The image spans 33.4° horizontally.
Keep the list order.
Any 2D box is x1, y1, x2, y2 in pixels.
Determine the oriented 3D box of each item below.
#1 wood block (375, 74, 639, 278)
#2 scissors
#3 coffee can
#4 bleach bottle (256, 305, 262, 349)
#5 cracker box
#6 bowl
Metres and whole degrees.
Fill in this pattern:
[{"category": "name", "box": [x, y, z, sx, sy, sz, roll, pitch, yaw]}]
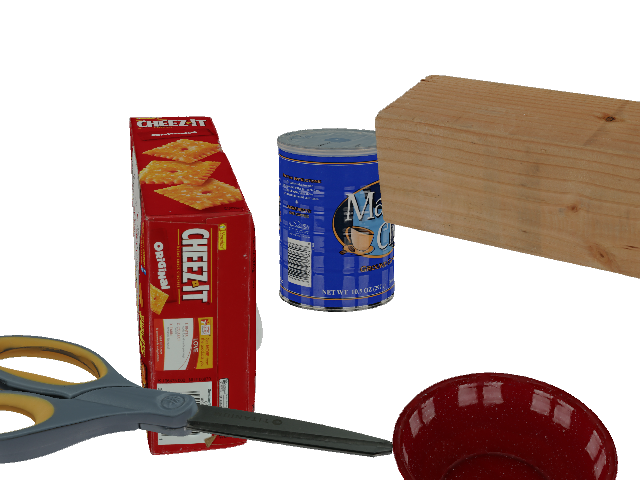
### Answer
[{"category": "wood block", "box": [0.151, -0.051, 0.755, 0.206, 0.090, 0.090, 14, 35, 32]}, {"category": "scissors", "box": [-0.080, 0.081, 0.453, 0.202, 0.016, 0.096, 14, 28, 25]}, {"category": "coffee can", "box": [0.014, -0.020, 0.926, 0.103, 0.140, 0.103, 0, 15, 0]}, {"category": "bleach bottle", "box": [-0.135, 0.025, 1.117, 0.102, 0.068, 0.251, -11, 37, -12]}, {"category": "cracker box", "box": [-0.092, 0.020, 0.738, 0.072, 0.164, 0.214, -2, 22, -11]}, {"category": "bowl", "box": [0.133, 0.170, 0.789, 0.162, 0.055, 0.162, -1, 34, 0]}]
